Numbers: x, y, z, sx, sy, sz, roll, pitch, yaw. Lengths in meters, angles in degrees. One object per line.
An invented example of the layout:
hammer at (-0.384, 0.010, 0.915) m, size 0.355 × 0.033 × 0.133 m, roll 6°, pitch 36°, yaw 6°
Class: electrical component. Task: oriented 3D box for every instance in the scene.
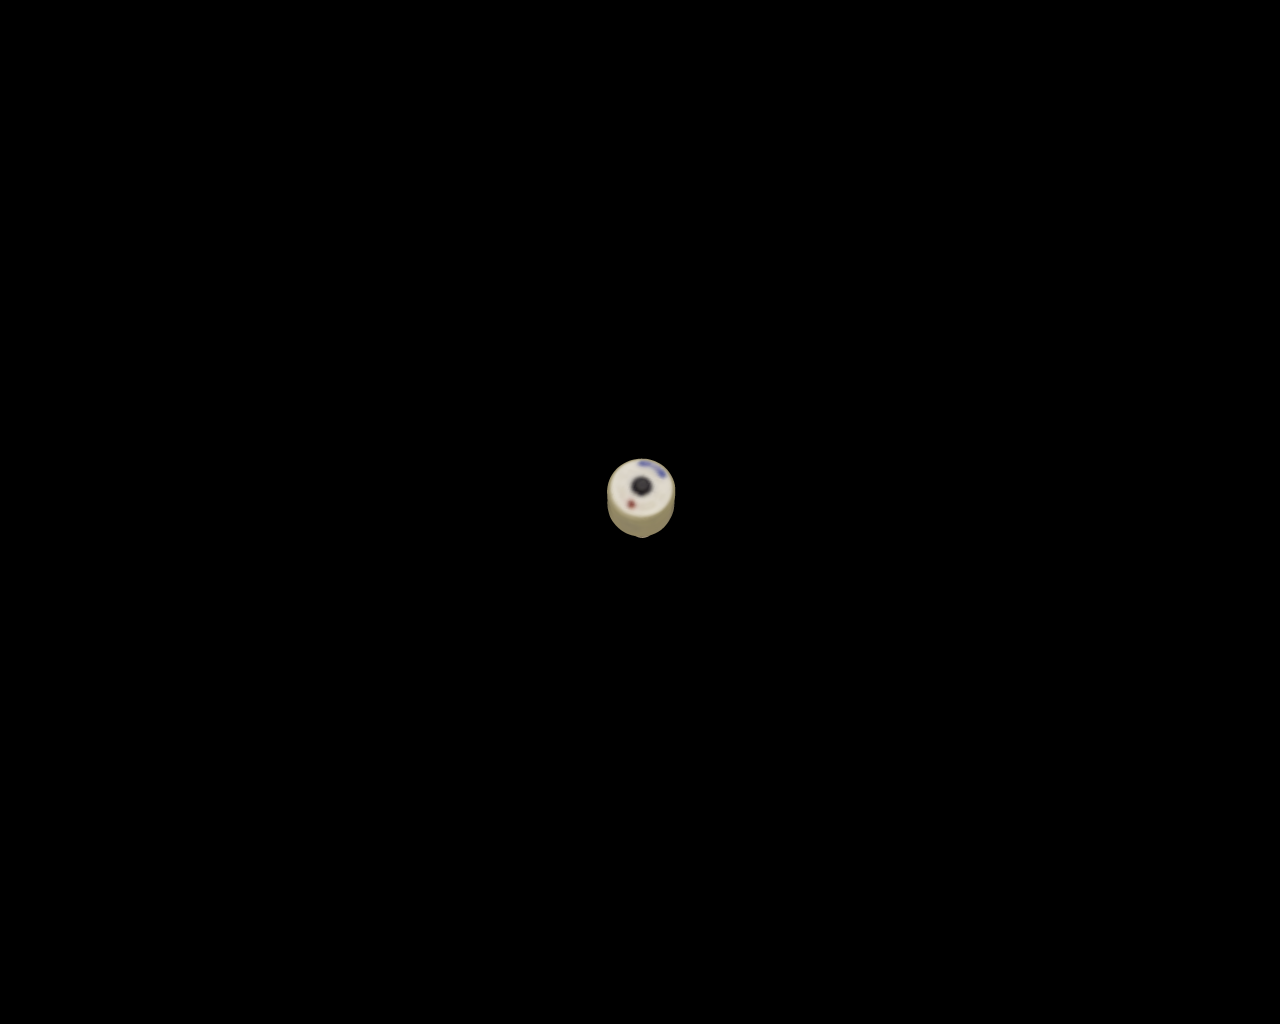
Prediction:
electrical component at (0.001, -0.003, 0.650) m, size 0.040 × 0.040 × 0.078 m, roll 0°, pitch -21°, yaw 0°
